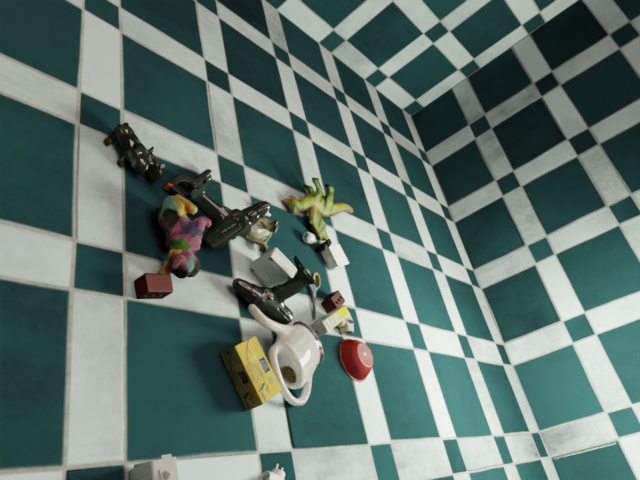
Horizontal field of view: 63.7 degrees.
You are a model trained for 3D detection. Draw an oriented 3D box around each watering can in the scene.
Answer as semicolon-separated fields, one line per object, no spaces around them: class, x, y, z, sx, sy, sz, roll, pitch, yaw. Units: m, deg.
watering can;-0.093;0.311;1.528;0.227;0.103;0.346;-35;106;-60

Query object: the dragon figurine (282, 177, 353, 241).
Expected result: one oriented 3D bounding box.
dragon figurine;0.006;-0.107;2.135;0.406;0.121;0.247;27;58;-38
